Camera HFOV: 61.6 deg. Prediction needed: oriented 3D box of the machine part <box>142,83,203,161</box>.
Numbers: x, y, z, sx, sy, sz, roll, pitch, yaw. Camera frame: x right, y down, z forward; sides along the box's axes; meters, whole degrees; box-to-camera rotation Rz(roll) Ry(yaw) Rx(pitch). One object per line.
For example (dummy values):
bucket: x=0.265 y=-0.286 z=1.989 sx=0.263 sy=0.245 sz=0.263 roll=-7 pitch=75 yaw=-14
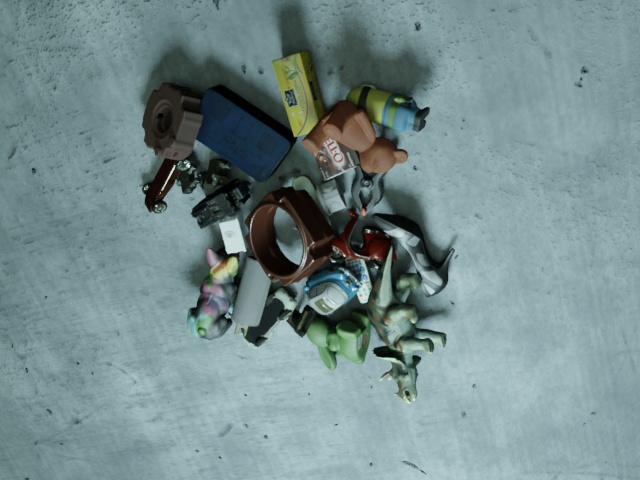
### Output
machine part: x=-0.346 y=-0.275 z=1.244 sx=0.180 sy=0.056 sz=0.179 roll=-3 pitch=85 yaw=40

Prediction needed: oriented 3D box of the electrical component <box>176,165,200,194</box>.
electrical component: x=-0.329 y=-0.145 z=1.334 sx=0.094 sy=0.021 sz=0.063 roll=-30 pitch=67 yaw=41

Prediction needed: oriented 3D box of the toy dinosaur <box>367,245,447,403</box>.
toy dinosaur: x=0.181 y=0.196 z=1.326 sx=0.192 sy=0.131 sz=0.404 roll=-13 pitch=107 yaw=35

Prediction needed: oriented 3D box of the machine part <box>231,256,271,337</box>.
machine part: x=-0.170 y=0.131 z=1.379 sx=0.079 sy=0.079 sz=0.243 roll=17 pitch=92 yaw=4

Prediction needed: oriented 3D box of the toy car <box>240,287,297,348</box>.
toy car: x=-0.141 y=0.212 z=1.442 sx=0.073 sy=0.056 sz=0.201 roll=45 pitch=114 yaw=9

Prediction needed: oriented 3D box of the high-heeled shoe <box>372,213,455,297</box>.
high-heeled shoe: x=0.209 y=0.038 z=1.294 sx=0.249 sy=0.086 sz=0.145 roll=27 pitch=113 yaw=-6

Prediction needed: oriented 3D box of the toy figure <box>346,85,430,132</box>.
toy figure: x=0.141 y=-0.283 z=1.161 sx=0.180 sy=0.089 sz=0.082 roll=25 pitch=112 yaw=22

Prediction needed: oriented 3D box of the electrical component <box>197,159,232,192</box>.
electrical component: x=-0.257 y=-0.157 z=1.303 sx=0.102 sy=0.045 sz=0.078 roll=24 pitch=107 yaw=49

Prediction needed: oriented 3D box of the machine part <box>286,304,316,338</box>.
machine part: x=-0.049 y=0.209 z=1.392 sx=0.039 sy=0.139 sz=0.084 roll=23 pitch=76 yaw=-16

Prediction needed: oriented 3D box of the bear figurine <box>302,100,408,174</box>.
bear figurine: x=0.081 y=-0.196 z=1.142 sx=0.195 sy=0.132 sz=0.120 roll=46 pitch=148 yaw=-19

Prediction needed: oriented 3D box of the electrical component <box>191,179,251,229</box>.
electrical component: x=-0.236 y=-0.094 z=1.309 sx=0.134 sy=0.115 sz=0.058 roll=-26 pitch=109 yaw=19

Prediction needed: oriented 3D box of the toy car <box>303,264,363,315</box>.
toy car: x=0.025 y=0.135 z=1.339 sx=0.109 sy=0.103 sz=0.162 roll=45 pitch=137 yaw=-16

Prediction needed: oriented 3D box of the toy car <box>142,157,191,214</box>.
toy car: x=-0.380 y=-0.154 z=1.334 sx=0.089 sy=0.053 sz=0.202 roll=50 pitch=118 yaw=30

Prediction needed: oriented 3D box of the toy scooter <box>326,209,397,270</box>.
toy scooter: x=0.104 y=-0.001 z=1.300 sx=0.184 sy=0.075 sz=0.135 roll=10 pitch=86 yaw=-12

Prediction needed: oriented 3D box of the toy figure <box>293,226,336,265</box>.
toy figure: x=-0.002 y=-0.005 z=1.334 sx=0.154 sy=0.058 sz=0.064 roll=44 pitch=68 yaw=-8

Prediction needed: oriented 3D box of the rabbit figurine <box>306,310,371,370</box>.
rabbit figurine: x=0.043 y=0.253 z=1.415 sx=0.170 sy=0.121 sz=0.158 roll=10 pitch=121 yaw=26

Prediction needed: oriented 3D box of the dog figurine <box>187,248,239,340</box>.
dog figurine: x=-0.266 y=0.125 z=1.375 sx=0.109 sy=0.191 sz=0.219 roll=18 pitch=129 yaw=10

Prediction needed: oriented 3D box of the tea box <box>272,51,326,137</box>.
tea box: x=-0.041 y=-0.325 z=1.191 sx=0.068 sy=0.098 sz=0.169 roll=-11 pitch=111 yaw=15

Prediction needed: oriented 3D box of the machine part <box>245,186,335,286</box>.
machine part: x=-0.078 y=-0.008 z=1.277 sx=0.201 sy=0.087 sz=0.201 roll=-42 pitch=75 yaw=42

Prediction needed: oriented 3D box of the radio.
radio: x=-0.183 y=-0.247 z=1.263 sx=0.229 sy=0.073 sz=0.131 roll=34 pitch=114 yaw=-2
